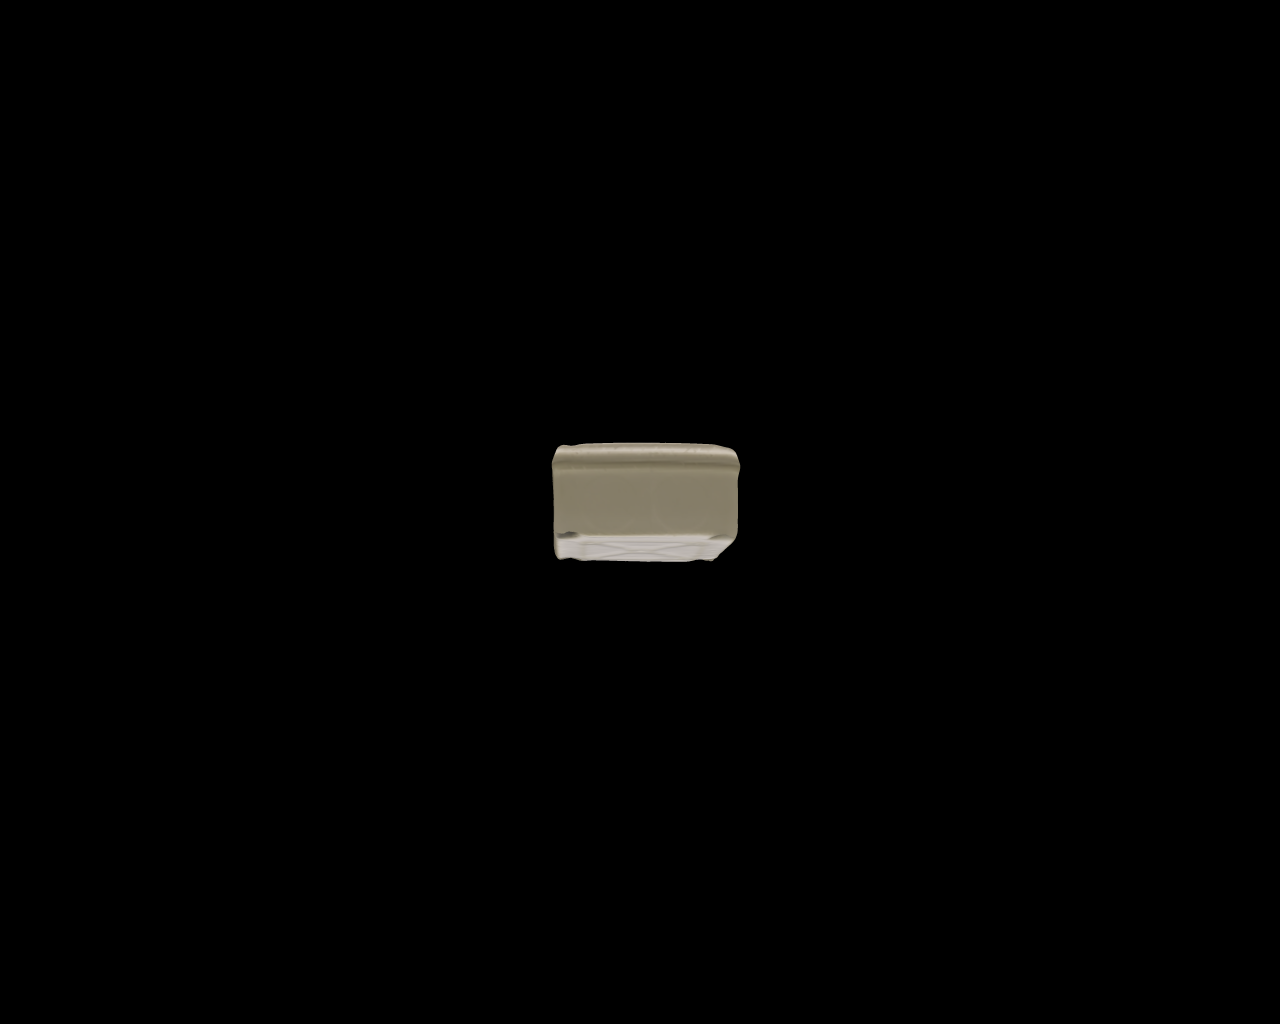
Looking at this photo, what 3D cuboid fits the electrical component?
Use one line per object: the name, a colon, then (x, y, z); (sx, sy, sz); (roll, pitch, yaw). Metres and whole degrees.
electrical component: (0.001, -0.003, 0.650); (0.109, 0.056, 0.108); (1, -11, -4)
